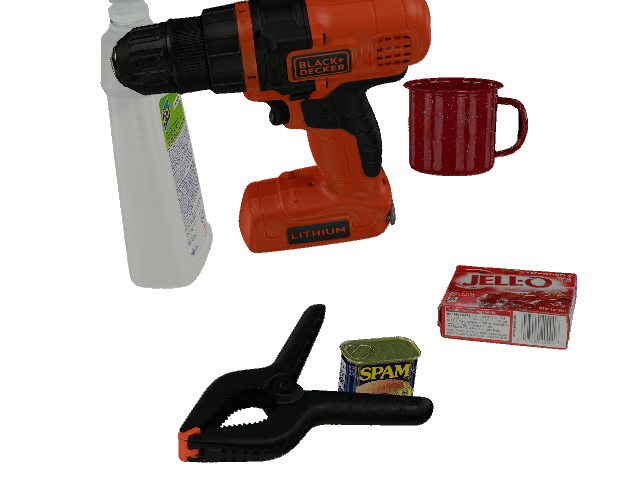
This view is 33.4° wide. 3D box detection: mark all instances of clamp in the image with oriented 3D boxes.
[{"bbox_3d":[-0.021,0.137,0.894,0.209,0.036,0.165,-27,45,-36],"label":"clamp"}]

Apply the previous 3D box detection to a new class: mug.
[{"bbox_3d":[0.136,-0.107,1.006,0.117,0.081,0.093,3,16,12],"label":"mug"}]

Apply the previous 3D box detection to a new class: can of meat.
[{"bbox_3d":[0.073,0.176,1.377,0.102,0.084,0.057,-3,24,-17],"label":"can of meat"}]

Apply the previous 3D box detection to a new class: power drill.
[{"bbox_3d":[-0.024,-0.070,0.665,0.184,0.057,0.188,-7,-37,-1],"label":"power drill"}]

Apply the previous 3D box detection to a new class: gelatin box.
[{"bbox_3d":[0.133,0.045,0.753,0.089,0.030,0.073,4,21,16],"label":"gelatin box"}]

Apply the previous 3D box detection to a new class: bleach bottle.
[{"bbox_3d":[-0.142,-0.087,0.898,0.068,0.251,0.102,0,32,6],"label":"bleach bottle"}]
